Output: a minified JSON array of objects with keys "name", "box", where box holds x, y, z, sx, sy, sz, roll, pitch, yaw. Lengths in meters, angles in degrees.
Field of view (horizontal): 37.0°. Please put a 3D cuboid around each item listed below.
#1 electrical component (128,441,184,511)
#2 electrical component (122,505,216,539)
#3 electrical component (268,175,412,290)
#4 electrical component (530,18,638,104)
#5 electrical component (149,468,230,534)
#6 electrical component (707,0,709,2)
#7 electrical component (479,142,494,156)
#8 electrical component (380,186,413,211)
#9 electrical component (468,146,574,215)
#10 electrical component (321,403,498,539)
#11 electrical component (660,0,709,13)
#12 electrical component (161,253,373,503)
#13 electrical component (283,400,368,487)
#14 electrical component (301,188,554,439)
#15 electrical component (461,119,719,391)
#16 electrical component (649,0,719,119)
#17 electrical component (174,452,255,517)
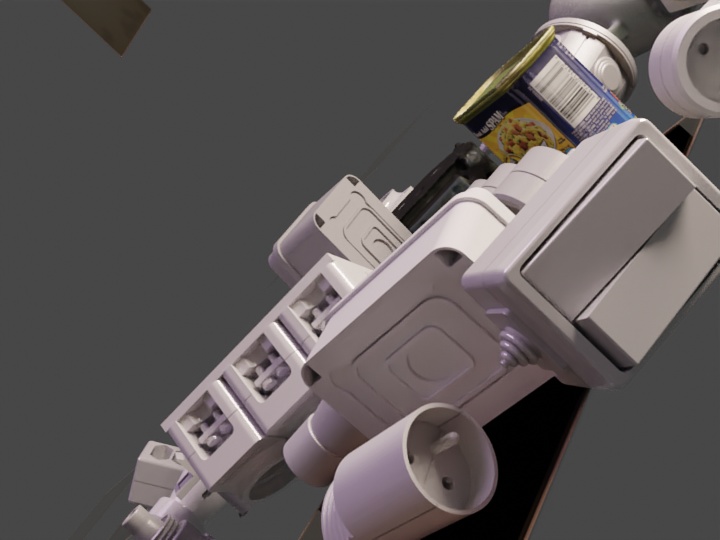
[{"name":"electrical component","box":[-0.152,0.188,0.873,0.047,0.066,0.076,-93,17,-82]},{"name":"electrical component","box":[-0.129,0.182,0.713,0.048,0.062,0.048,-46,6,6]},{"name":"electrical component","box":[0.000,0.000,0.765,0.057,0.113,0.078,-39,10,37]},{"name":"electrical component","box":[0.148,-0.132,0.754,0.051,0.080,0.080,-55,9,-25]},{"name":"electrical component","box":[-0.130,0.182,0.812,0.055,0.045,0.045,-51,7,-33]},{"name":"electrical component","box":[0.245,-0.203,0.653,0.089,0.056,0.050,-48,6,-14]},{"name":"electrical component","box":[0.143,-0.139,1.009,0.081,0.043,0.043,-46,6,4]},{"name":"electrical component","box":[0.035,-0.043,1.080,0.050,0.056,0.089,-50,6,-25]},{"name":"electrical component","box":[0.100,-0.043,0.627,0.073,0.052,0.138,-48,6,-15]},{"name":"electrical component","box":[0.013,0.087,0.426,0.081,0.043,0.043,-41,8,46]},{"name":"electrical component","box":[0.250,-0.229,0.741,0.099,0.048,0.100,-49,19,-17]},{"name":"electrical component","box":[-0.033,0.070,0.663,0.150,0.061,0.089,-46,-25,12]},{"name":"electrical component","box":[-0.013,0.091,0.606,0.065,0.044,0.044,-50,4,24]},{"name":"electrical component","box":[0.038,0.027,0.486,0.113,0.078,0.057,-43,10,36]},{"name":"electrical component","box":[0.086,0.000,0.395,0.096,0.062,0.061,-48,6,-9]},{"name":"electrical component","box":[0.198,-0.131,0.524,0.138,0.052,0.073,-46,6,4]},{"name":"electrical component","box":[-0.091,0.134,0.753,0.081,0.064,0.042,-48,5,-9]}]
